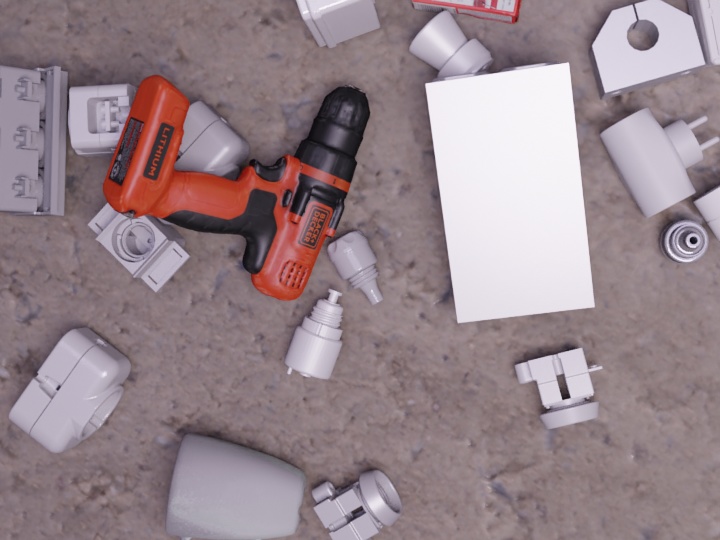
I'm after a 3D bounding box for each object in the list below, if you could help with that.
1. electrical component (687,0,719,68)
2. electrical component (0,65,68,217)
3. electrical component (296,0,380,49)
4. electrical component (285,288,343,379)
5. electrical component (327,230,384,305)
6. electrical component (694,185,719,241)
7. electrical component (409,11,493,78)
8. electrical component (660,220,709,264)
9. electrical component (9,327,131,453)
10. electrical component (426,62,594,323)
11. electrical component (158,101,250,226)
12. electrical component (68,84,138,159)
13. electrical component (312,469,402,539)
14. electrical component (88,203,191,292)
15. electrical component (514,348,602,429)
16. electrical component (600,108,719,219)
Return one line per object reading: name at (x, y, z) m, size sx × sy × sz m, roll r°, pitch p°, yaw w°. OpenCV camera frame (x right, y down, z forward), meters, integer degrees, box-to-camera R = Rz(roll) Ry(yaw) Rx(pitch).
electrical component at (0.293, -0.198, 0.836) m, size 0.062 × 0.061 × 0.096 m, roll -12°, pitch 97°, yaw 8°
electrical component at (-0.286, -0.107, 0.903) m, size 0.079 × 0.063 × 0.121 m, roll 2°, pitch 90°, yaw 48°
electrical component at (-0.029, -0.244, 0.852) m, size 0.056 × 0.109 × 0.108 m, roll -19°, pitch 87°, yaw 5°
electrical component at (-0.033, 0.054, 0.887) m, size 0.040 × 0.040 × 0.078 m, roll 20°, pitch 93°, yaw 7°
electrical component at (0.000, 0.000, 0.886) m, size 0.035 × 0.035 × 0.061 m, roll -29°, pitch 89°, yaw 7°
electrical component at (0.320, -0.089, 0.834) m, size 0.138 × 0.052 × 0.073 m, roll -32°, pitch 86°, yaw 7°
electrical component at (0.074, -0.175, 0.870) m, size 0.045 × 0.045 × 0.055 m, roll -45°, pitch 85°, yaw 5°
electrical component at (0.255, -0.022, 0.838) m, size 0.035 × 0.061 × 0.035 m, roll 0°, pitch 90°, yaw 7°
electrical component at (-0.241, 0.104, 0.908) m, size 0.059 × 0.054 × 0.095 m, roll 36°, pitch 95°, yaw 6°
electrical component at (0.117, -0.062, 0.840) m, size 0.105 × 0.060 × 0.186 m, roll -7°, pitch 103°, yaw 7°
electrical component at (-0.140, -0.084, 0.895) m, size 0.059 × 0.054 × 0.095 m, roll 44°, pitch 95°, yaw 5°
electrical component at (-0.203, -0.120, 0.885) m, size 0.056 × 0.089 × 0.050 m, roll -2°, pitch 90°, yaw 7°
electrical component at (0.001, 0.195, 0.881) m, size 0.055 × 0.048 × 0.066 m, roll -33°, pitch 86°, yaw 14°
electrical component at (-0.179, -0.025, 0.895) m, size 0.081 × 0.064 × 0.042 m, roll 45°, pitch 96°, yaw 6°
electrical component at (0.163, 0.095, 0.859) m, size 0.066 × 0.048 × 0.055 m, roll -15°, pitch 80°, yaw 7°
electrical component at (0.243, -0.093, 0.849) m, size 0.079 × 0.043 × 0.077 m, roll -29°, pitch 86°, yaw 6°
